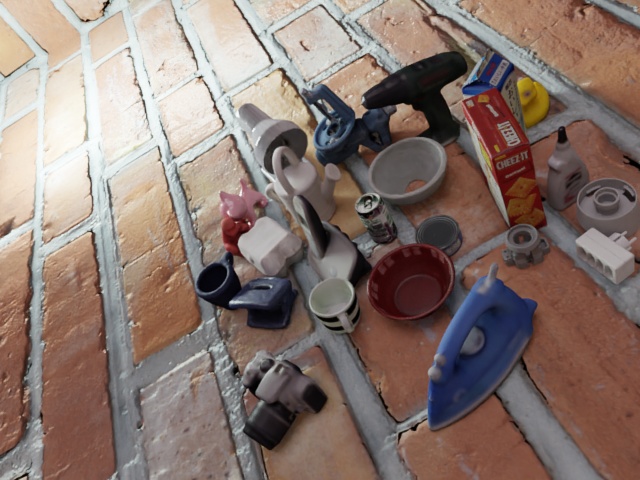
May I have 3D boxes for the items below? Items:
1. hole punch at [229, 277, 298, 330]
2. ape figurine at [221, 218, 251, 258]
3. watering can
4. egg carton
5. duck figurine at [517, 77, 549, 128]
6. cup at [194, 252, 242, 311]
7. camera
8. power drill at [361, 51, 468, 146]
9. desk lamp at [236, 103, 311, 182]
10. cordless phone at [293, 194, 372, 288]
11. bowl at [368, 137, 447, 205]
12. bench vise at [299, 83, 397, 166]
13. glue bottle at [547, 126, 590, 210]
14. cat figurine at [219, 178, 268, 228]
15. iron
[{"bbox_3d":[-0.113,0.114,1.136,0.108,0.091,0.101,-2,53,28],"label":"hole punch"},{"bbox_3d":[-0.192,-0.013,1.284,0.078,0.092,0.075,-44,46,-10],"label":"ape figurine"},{"bbox_3d":[-0.039,-0.122,1.217,0.172,0.195,0.100,-24,46,9],"label":"watering can"},{"bbox_3d":[-0.107,0.015,1.230,0.107,0.070,0.149,-46,46,-12],"label":"egg carton"},{"bbox_3d":[0.427,-0.295,1.178,0.077,0.086,0.105,18,64,38],"label":"duck figurine"},{"bbox_3d":[-0.195,0.093,1.196,0.091,0.095,0.118,0,54,29],"label":"cup"},{"bbox_3d":[-0.085,0.274,0.981,0.142,0.101,0.137,19,65,38],"label":"camera"},{"bbox_3d":[0.213,-0.280,1.198,0.229,0.209,0.075,-35,45,-1],"label":"power drill"},{"bbox_3d":[-0.102,-0.208,1.310,0.118,0.214,0.202,-41,45,-7],"label":"desk lamp"},{"bbox_3d":[0.010,0.004,1.092,0.094,0.186,0.147,-42,46,-8],"label":"cordless phone"},{"bbox_3d":[0.187,-0.129,1.181,0.167,0.075,0.167,-15,48,18],"label":"bowl"},{"bbox_3d":[0.055,-0.282,1.279,0.207,0.220,0.121,-33,45,1],"label":"bench vise"},{"bbox_3d":[0.420,-0.129,0.982,0.078,0.174,0.037,-40,45,-6],"label":"glue bottle"},{"bbox_3d":[-0.187,-0.084,1.322,0.067,0.118,0.128,-3,53,27],"label":"cat figurine"},{"bbox_3d":[0.223,0.160,0.875,0.118,0.142,0.258,23,67,40],"label":"iron"}]
